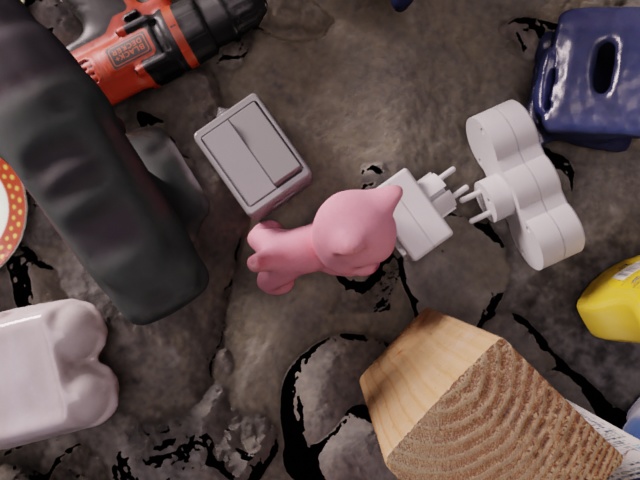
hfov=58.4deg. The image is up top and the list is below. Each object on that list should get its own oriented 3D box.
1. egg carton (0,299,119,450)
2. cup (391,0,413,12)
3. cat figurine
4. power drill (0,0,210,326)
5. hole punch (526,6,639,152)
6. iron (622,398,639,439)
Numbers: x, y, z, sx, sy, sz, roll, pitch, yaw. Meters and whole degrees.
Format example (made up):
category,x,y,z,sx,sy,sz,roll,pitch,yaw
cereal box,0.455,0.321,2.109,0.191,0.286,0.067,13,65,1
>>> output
category,x,y,z,sx,sy,sz,roll,pitch,yaw
egg carton,-0.238,0.108,0.454,0.150,0.069,0.107,-15,88,-1
cup,0.056,-0.229,0.458,0.091,0.095,0.118,-7,88,-1
cat figurine,0.004,0.002,0.437,0.128,0.117,0.067,-16,88,-1
power drill,-0.147,-0.053,0.392,0.075,0.208,0.230,-32,88,-1
hole punch,0.226,-0.128,0.458,0.101,0.091,0.109,9,88,0
iron,0.352,0.132,0.425,0.118,0.141,0.258,42,88,1
